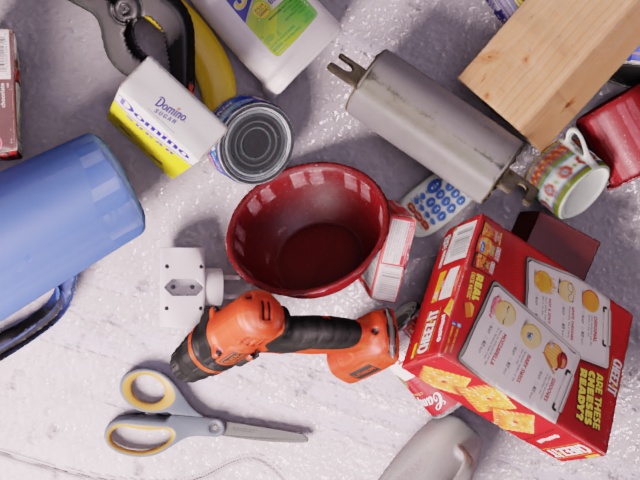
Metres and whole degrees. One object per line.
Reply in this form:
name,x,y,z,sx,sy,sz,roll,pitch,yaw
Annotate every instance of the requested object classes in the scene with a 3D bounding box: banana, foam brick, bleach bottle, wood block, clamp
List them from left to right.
clamp,-0.173,-0.229,1.004,0.165,0.036,0.210,-34,97,24
banana,-0.135,-0.188,1.047,0.069,0.037,0.198,-31,96,-11
bleach bottle,-0.099,-0.262,1.042,0.251,0.068,0.102,45,73,-6
foam brick,0.242,0.009,1.117,0.078,0.053,0.051,27,84,-10
wood block,0.248,-0.200,1.055,0.206,0.090,0.090,-49,63,10

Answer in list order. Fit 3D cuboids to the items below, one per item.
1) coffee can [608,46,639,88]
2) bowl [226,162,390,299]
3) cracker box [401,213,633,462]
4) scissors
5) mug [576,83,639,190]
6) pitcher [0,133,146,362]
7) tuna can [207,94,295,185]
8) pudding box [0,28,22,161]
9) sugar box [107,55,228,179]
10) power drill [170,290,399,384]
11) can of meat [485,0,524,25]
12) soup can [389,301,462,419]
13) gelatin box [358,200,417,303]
coffee can,0.357,-0.234,1.118,0.102,0.103,0.140,16,86,-11
bowl,-0.007,0.001,1.039,0.162,0.055,0.162,-8,52,10
cracker box,0.200,0.100,1.059,0.213,0.072,0.164,32,59,-20
scissors,-0.114,0.167,1.059,0.201,0.016,0.096,-6,90,-12
mug,0.332,-0.116,1.122,0.117,0.093,0.081,-31,91,-22
pitcher,-0.284,0.010,0.978,0.242,0.149,0.145,-30,80,-14
tuna can,-0.068,-0.097,1.046,0.086,0.034,0.086,-10,113,-26
pudding box,-0.297,-0.132,0.986,0.039,0.090,0.113,-1,89,-14
sugar box,-0.144,-0.107,0.973,0.093,0.176,0.048,43,81,-9
power drill,-0.033,0.102,1.020,0.187,0.185,0.057,6,67,-30
can of meat,0.216,-0.275,1.113,0.102,0.057,0.084,-38,99,-9
soup can,0.107,0.120,1.080,0.068,0.068,0.102,-43,97,-9
gelatin box,0.066,0.009,1.059,0.030,0.073,0.089,11,103,-12
